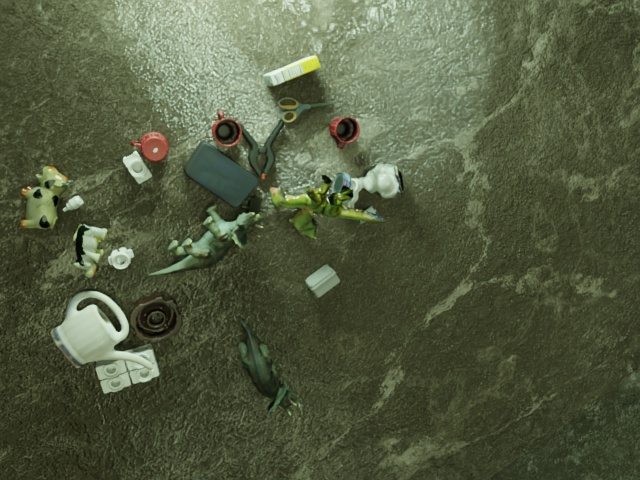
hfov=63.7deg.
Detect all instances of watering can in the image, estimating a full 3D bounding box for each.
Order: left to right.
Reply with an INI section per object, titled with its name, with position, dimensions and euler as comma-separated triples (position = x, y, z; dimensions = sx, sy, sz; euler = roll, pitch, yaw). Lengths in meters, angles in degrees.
[watering can]
position = -0.727, 0.339, 1.697
dimensions = 0.225, 0.104, 0.346
euler = -34, 97, -10

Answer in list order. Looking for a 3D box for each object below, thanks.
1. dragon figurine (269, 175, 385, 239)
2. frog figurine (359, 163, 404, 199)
[dragon figurine]
position = 0.006, -0.093, 1.856
dimensions = 0.408, 0.125, 0.238
euler = 30, 131, -14
[frog figurine]
position = 0.230, -0.218, 1.947
dimensions = 0.159, 0.125, 0.135
euler = -10, 123, 20
